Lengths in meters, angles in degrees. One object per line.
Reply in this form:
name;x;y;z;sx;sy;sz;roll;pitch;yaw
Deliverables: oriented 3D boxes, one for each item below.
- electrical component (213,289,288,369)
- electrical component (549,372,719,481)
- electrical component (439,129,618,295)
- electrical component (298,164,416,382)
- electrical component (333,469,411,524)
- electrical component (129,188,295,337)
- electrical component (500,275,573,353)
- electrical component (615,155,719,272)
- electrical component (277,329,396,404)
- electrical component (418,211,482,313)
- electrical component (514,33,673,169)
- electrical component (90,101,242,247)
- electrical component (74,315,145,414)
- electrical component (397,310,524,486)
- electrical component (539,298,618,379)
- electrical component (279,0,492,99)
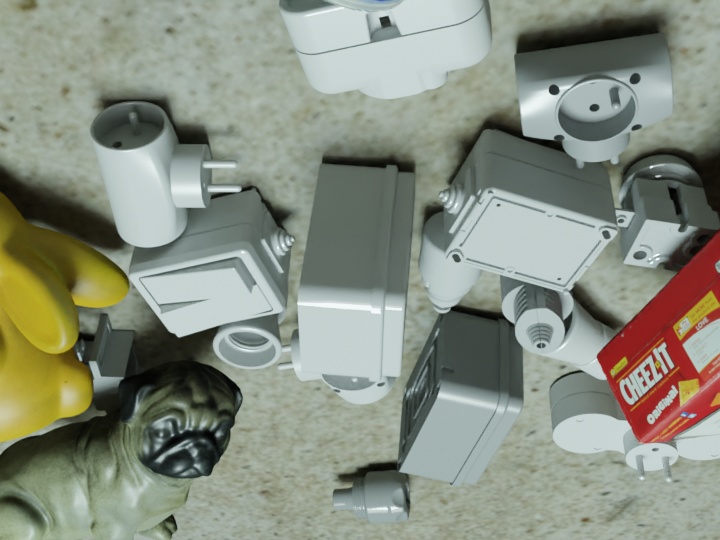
electrical component;-0.071;0.031;0.708;0.045;0.055;0.045;2;138;2
electrical component;0.209;0.120;0.778;0.138;0.073;0.052;3;138;-1
electrical component;0.090;-0.037;0.618;0.096;0.061;0.061;15;137;-13
electrical component;0.000;0.000;0.627;0.057;0.113;0.078;4;138;3
electrical component;0.009;0.188;0.889;0.062;0.043;0.043;-6;138;11
electrical component;-0.086;-0.003;0.667;0.096;0.061;0.061;-12;136;16
electrical component;0.108;0.015;0.660;0.043;0.081;0.043;2;138;1
electrical component;0.176;-0.033;0.622;0.066;0.055;0.048;8;138;-6
electrical component;-0.023;0.056;0.742;0.079;0.044;0.077;-9;137;13
electrical component;0.056;-0.002;0.675;0.040;0.040;0.078;4;138;-1
electrical component;0.125;-0.085;0.576;0.077;0.044;0.079;-6;137;11
electrical component;-0.109;-0.055;0.624;0.079;0.043;0.077;0;138;3
electrical component;-0.193;0.073;0.773;0.064;0.042;0.081;1;138;1
electrical component;0.069;0.091;0.751;0.057;0.078;0.113;13;137;-7
electrical component;0.150;0.048;0.727;0.065;0.044;0.044;28;133;-32
electrical component;0.015;-0.125;0.530;0.095;0.053;0.059;-9;137;13
